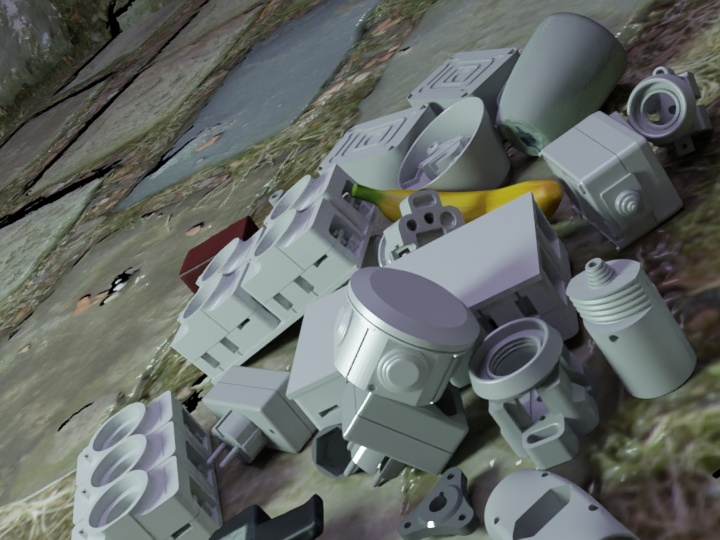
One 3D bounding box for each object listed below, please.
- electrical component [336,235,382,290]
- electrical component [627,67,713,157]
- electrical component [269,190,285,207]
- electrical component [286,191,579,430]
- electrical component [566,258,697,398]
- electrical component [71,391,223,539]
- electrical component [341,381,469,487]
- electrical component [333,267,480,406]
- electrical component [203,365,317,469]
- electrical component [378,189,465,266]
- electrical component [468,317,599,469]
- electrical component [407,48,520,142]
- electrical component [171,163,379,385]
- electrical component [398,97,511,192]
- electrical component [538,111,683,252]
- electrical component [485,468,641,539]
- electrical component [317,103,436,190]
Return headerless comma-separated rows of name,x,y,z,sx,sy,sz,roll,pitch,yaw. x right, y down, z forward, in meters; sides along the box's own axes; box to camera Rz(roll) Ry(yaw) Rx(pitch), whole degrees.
electrical component,0.000,0.000,0.892,0.061,0.035,0.035,-38,23,5
electrical component,0.218,-0.113,0.761,0.048,0.066,0.055,-21,-5,32
electrical component,-0.063,-0.048,1.032,0.048,0.062,0.048,-30,25,15
electrical component,0.050,0.036,0.724,0.186,0.060,0.105,-27,25,21
electrical component,0.146,0.026,0.585,0.043,0.081,0.043,-30,24,15
electrical component,-0.157,0.160,0.779,0.089,0.061,0.150,-36,24,2
electrical component,0.017,0.101,0.655,0.076,0.066,0.047,-60,15,22
electrical component,0.024,0.037,0.625,0.080,0.080,0.051,-96,26,-63
electrical component,-0.081,0.113,0.778,0.083,0.047,0.075,-1,42,53
electrical component,0.047,-0.014,0.812,0.058,0.078,0.057,-14,-8,-21
electrical component,0.098,0.065,0.611,0.058,0.057,0.078,-26,26,22
electrical component,0.108,-0.161,1.011,0.078,0.057,0.113,-44,25,-16
electrical component,-0.075,0.001,0.910,0.186,0.060,0.105,-38,20,31
electrical component,0.078,-0.092,0.917,0.099,0.064,0.099,-30,24,15
electrical component,0.175,-0.062,0.732,0.061,0.061,0.096,-35,24,4
electrical component,0.083,0.140,0.508,0.079,0.043,0.077,-41,24,-10
electrical component,0.026,-0.103,1.016,0.113,0.057,0.078,-10,35,46
